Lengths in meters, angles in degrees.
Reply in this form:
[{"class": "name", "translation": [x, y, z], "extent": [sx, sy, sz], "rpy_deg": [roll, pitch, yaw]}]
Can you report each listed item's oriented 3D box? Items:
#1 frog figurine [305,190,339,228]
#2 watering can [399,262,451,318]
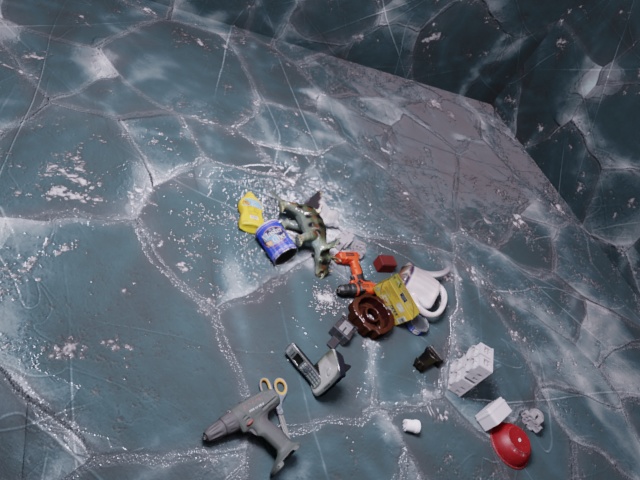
[{"class": "frog figurine", "translation": [0.006, -0.107, 2.132], "extent": [0.156, 0.122, 0.140], "rpy_deg": [49, 13, -44]}, {"class": "watering can", "translation": [0.426, 0.172, 2.105], "extent": [0.224, 0.102, 0.355], "rpy_deg": [34, 39, -1]}]
